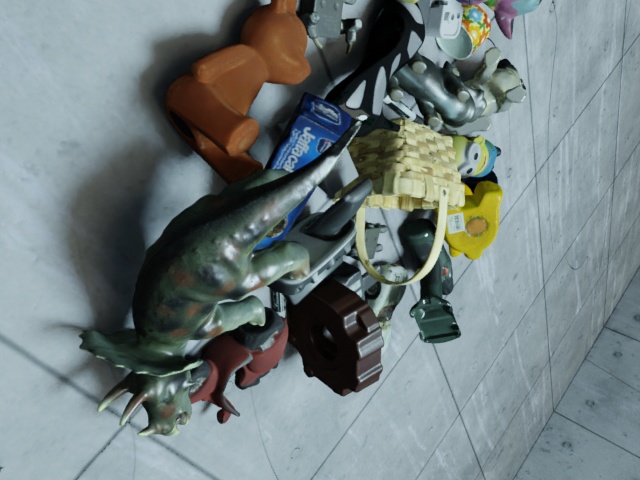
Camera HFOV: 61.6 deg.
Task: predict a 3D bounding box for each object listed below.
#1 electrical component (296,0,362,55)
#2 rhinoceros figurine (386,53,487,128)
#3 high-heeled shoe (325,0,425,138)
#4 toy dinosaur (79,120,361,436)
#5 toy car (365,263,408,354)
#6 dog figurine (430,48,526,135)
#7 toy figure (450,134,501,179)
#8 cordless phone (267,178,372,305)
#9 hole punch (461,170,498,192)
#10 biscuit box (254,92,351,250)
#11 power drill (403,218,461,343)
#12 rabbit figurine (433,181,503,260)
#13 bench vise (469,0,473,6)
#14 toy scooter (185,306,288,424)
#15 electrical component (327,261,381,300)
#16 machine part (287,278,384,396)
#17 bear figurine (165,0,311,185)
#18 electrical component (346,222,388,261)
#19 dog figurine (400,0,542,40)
[{"bbox_3d":[0.010,-0.276,0.667,0.102,0.045,0.078,-6,116,-47],"label":"electrical component"},{"bbox_3d":[0.175,-0.229,0.817,0.190,0.112,0.073,21,126,-25],"label":"rhinoceros figurine"},{"bbox_3d":[0.062,-0.247,0.697,0.145,0.086,0.248,11,76,-43],"label":"high-heeled shoe"},{"bbox_3d":[-0.120,0.036,0.545,0.192,0.131,0.404,-21,148,-52],"label":"toy dinosaur"},{"bbox_3d":[0.106,0.139,0.984,0.073,0.056,0.201,0,109,-48],"label":"toy car"},{"bbox_3d":[0.281,-0.250,0.962,0.121,0.172,0.190,69,21,-2],"label":"dog figurine"},{"bbox_3d":[0.273,-0.154,1.000,0.180,0.089,0.082,-14,107,-54],"label":"toy figure"},{"bbox_3d":[-0.002,-0.002,0.693,0.146,0.089,0.184,-40,176,-29],"label":"cordless phone"},{"bbox_3d":[0.327,-0.077,1.096,0.116,0.092,0.142,-32,127,-39],"label":"hole punch"},{"bbox_3d":[-0.038,-0.069,0.625,0.202,0.059,0.063,-55,-167,38],"label":"biscuit box"},{"bbox_3d":[0.217,0.087,1.001,0.207,0.086,0.231,-74,146,-44],"label":"power drill"},{"bbox_3d":[0.268,-0.050,0.986,0.122,0.173,0.162,-22,117,8],"label":"rabbit figurine"},{"bbox_3d":[0.051,-0.315,0.555,0.223,0.241,0.128,-28,126,-57],"label":"bench vise"},{"bbox_3d":[-0.115,0.183,0.746,0.184,0.075,0.135,-33,132,-29],"label":"toy scooter"},{"bbox_3d":[0.045,0.074,0.888,0.119,0.048,0.074,-39,134,-29],"label":"electrical component"},{"bbox_3d":[0.019,0.145,0.803,0.056,0.180,0.179,-23,125,-36],"label":"machine part"},{"bbox_3d":[-0.065,-0.168,0.583,0.196,0.132,0.120,-43,166,-20],"label":"bear figurine"},{"bbox_3d":[0.078,0.002,0.907,0.094,0.021,0.063,-8,115,-45],"label":"electrical component"},{"bbox_3d":[0.193,-0.344,0.706,0.219,0.192,0.108,19,70,-50],"label":"dog figurine"}]
